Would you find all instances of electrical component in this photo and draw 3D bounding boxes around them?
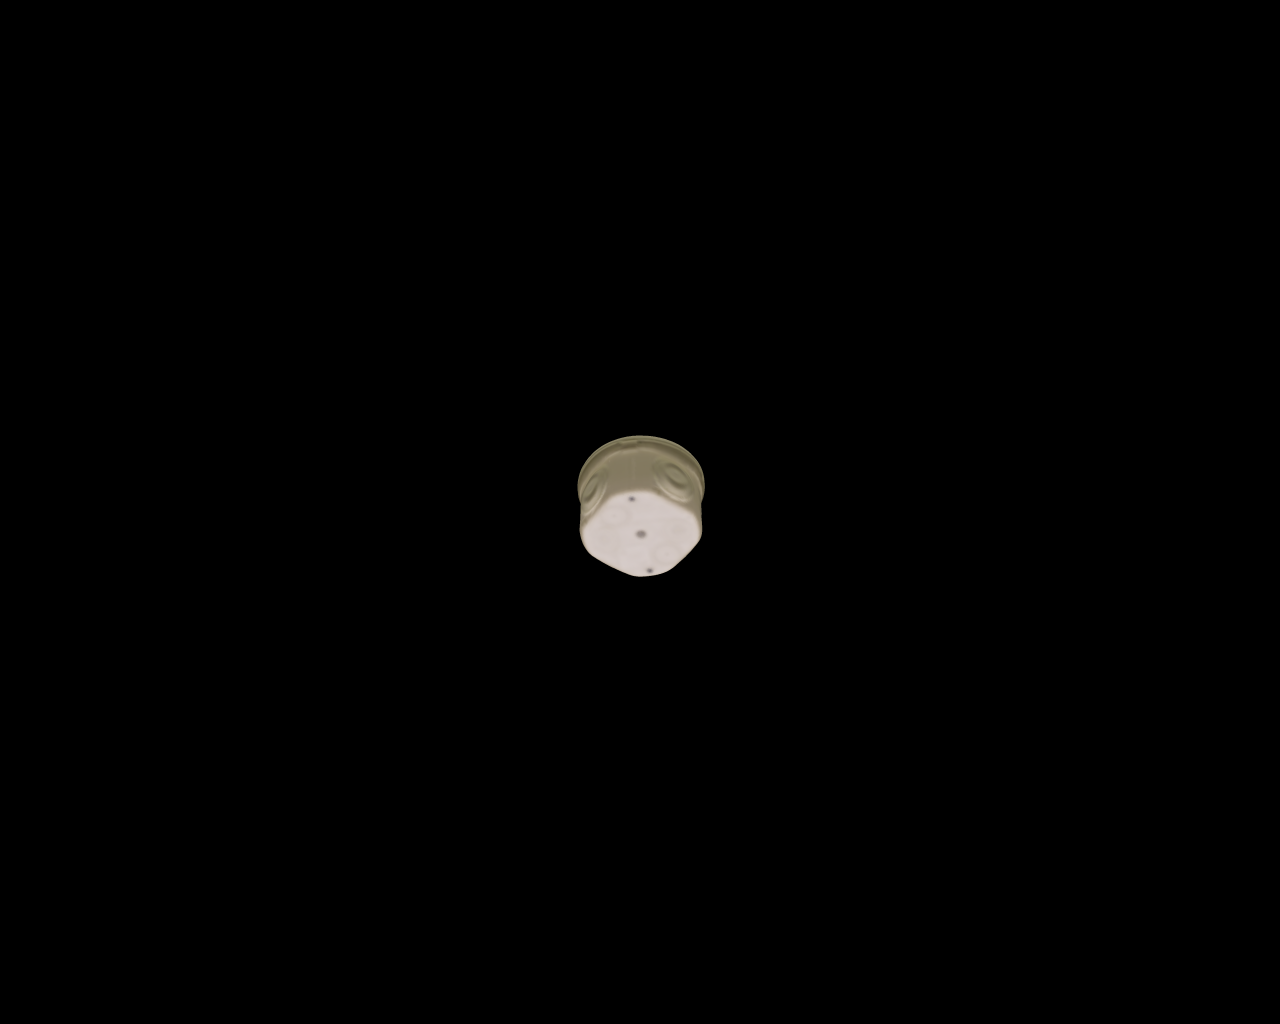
[{"bbox_3d":[0.001,-0.003,0.650,0.080,0.080,0.051,0,42,0],"label":"electrical component"}]
